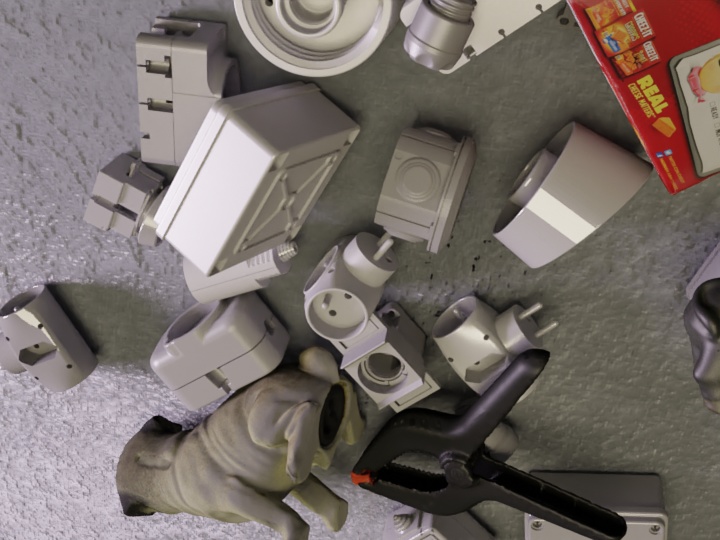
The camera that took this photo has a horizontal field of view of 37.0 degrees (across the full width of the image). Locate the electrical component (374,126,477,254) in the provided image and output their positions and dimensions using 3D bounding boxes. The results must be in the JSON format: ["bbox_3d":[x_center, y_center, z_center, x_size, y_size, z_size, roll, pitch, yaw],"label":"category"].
[{"bbox_3d":[0.044,-0.055,0.717,0.051,0.080,0.080,18,122,5],"label":"electrical component"}]

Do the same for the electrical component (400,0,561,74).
[{"bbox_3d":[0.076,-0.170,0.655,0.089,0.055,0.050,-31,111,25],"label":"electrical component"}]

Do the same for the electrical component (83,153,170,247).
[{"bbox_3d":[-0.162,-0.048,0.777,0.055,0.048,0.066,28,121,1],"label":"electrical component"}]

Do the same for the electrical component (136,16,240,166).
[{"bbox_3d":[-0.114,-0.118,0.723,0.056,0.050,0.089,8,121,6],"label":"electrical component"}]

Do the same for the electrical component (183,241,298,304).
[{"bbox_3d":[-0.084,-0.006,0.789,0.081,0.043,0.043,-16,117,18],"label":"electrical component"}]

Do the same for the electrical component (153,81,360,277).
[{"bbox_3d":[-0.067,-0.062,0.710,0.056,0.109,0.108,42,122,13],"label":"electrical component"}]

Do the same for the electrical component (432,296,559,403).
[{"bbox_3d":[0.107,0.051,0.790,0.079,0.043,0.077,-35,109,25],"label":"electrical component"}]

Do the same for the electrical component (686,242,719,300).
[{"bbox_3d":[0.296,0.007,0.722,0.109,0.056,0.108,24,122,-5],"label":"electrical component"}]

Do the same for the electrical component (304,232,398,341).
[{"bbox_3d":[0.000,0.000,0.758,0.044,0.077,0.079,35,120,-11],"label":"electrical component"}]

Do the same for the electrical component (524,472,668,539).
[{"bbox_3d":[0.189,0.221,0.869,0.109,0.056,0.108,0,120,10],"label":"electrical component"}]

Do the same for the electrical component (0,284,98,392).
[{"bbox_3d":[-0.263,0.060,0.860,0.079,0.043,0.077,-20,115,21],"label":"electrical component"}]

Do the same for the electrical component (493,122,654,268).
[{"bbox_3d":[0.134,-0.046,0.698,0.064,0.099,0.099,34,120,-4],"label":"electrical component"}]

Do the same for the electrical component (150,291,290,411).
[{"bbox_3d":[-0.110,0.058,0.826,0.095,0.053,0.059,-28,112,24],"label":"electrical component"}]

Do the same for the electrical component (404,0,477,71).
[{"bbox_3d":[0.051,-0.148,0.618,0.035,0.035,0.061,23,119,-4],"label":"electrical component"}]

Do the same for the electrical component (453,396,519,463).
[{"bbox_3d":[0.095,0.127,0.840,0.040,0.040,0.046,-36,104,26],"label":"electrical component"}]

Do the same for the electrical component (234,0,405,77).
[{"bbox_3d":[-0.027,-0.173,0.669,0.108,0.060,0.108,4,121,7],"label":"electrical component"}]

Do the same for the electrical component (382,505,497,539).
[{"bbox_3d":[0.062,0.226,0.891,0.062,0.061,0.096,-37,108,27],"label":"electrical component"}]

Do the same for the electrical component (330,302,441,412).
[{"bbox_3d":[0.020,0.061,0.799,0.042,0.063,0.081,-33,110,24],"label":"electrical component"}]
